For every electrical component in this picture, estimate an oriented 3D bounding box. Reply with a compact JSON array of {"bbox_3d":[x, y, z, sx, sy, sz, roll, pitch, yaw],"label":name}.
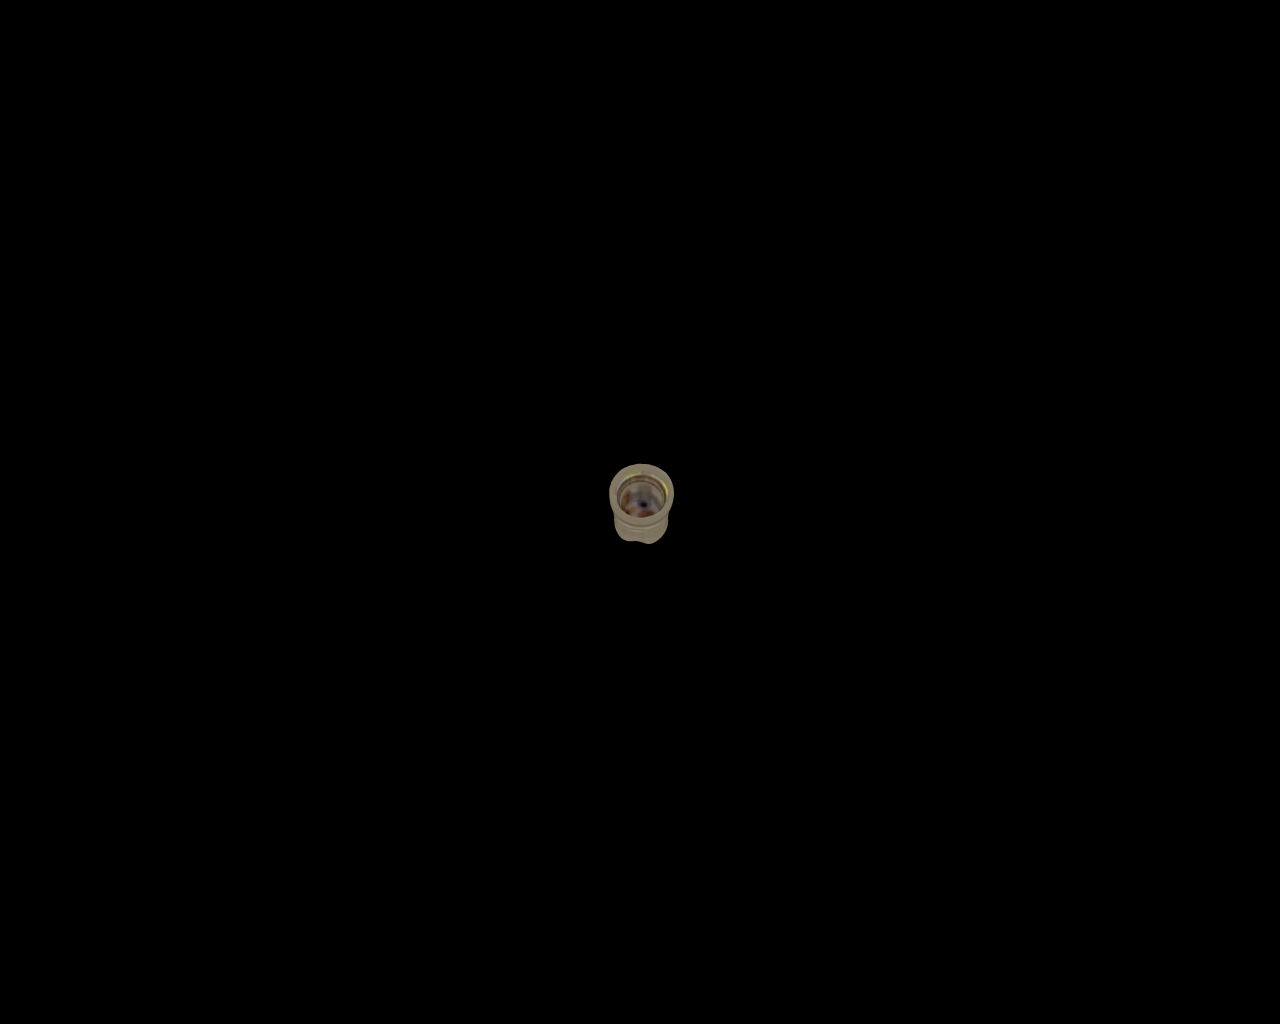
[{"bbox_3d":[0.001,-0.003,0.650,0.040,0.040,0.046,0,-27,0],"label":"electrical component"}]
